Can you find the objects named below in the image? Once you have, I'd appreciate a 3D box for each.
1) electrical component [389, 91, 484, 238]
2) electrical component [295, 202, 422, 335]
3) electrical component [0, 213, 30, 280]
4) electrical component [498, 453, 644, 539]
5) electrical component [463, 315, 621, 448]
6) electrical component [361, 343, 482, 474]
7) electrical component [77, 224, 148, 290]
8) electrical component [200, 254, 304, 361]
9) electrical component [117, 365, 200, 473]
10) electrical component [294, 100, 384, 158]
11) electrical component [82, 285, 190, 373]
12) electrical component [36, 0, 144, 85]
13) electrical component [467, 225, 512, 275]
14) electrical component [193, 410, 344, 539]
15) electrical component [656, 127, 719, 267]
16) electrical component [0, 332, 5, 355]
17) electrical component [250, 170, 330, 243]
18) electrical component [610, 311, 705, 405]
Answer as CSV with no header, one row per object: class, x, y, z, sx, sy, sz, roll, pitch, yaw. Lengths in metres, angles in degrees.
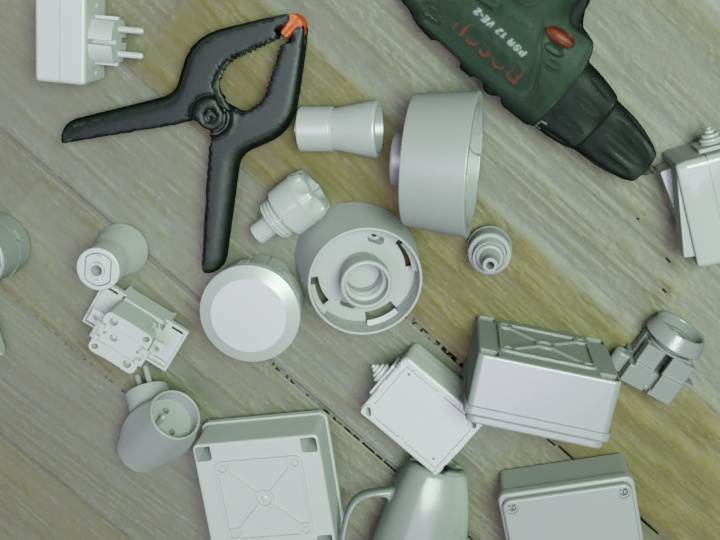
electrical component,0.055,-0.080,0.795,0.060,0.108,0.108,6,107,11
electrical component,0.000,0.000,0.856,0.099,0.064,0.099,-3,111,-6
electrical component,-0.306,-0.015,0.880,0.055,0.047,0.055,2,106,5
electrical component,0.177,0.217,0.891,0.109,0.056,0.108,-10,105,9
electrical component,0.137,0.083,0.830,0.109,0.108,0.056,11,104,3
electrical component,0.049,0.106,0.874,0.096,0.061,0.061,40,107,2
electrical component,-0.200,-0.009,0.862,0.044,0.065,0.044,2,106,6
electrical component,-0.085,0.029,0.867,0.080,0.051,0.080,2,106,6
electrical component,-0.174,0.119,0.901,0.077,0.043,0.079,-44,59,45
electrical component,-0.017,-0.108,0.827,0.065,0.044,0.044,1,106,11
electrical component,-0.187,0.050,0.878,0.081,0.063,0.042,31,108,-4
electrical component,-0.203,-0.176,0.823,0.077,0.047,0.065,6,107,4
electrical component,0.100,-0.012,0.830,0.035,0.061,0.035,2,107,6
electrical component,-0.076,0.180,0.907,0.109,0.056,0.108,-6,105,8
electrical component,0.259,-0.058,0.800,0.061,0.061,0.096,-14,104,10
electrical component,-0.345,0.059,0.880,0.062,0.096,0.061,-10,104,9
electrical component,-0.058,-0.046,0.847,0.062,0.043,0.043,-37,99,16
electrical component,0.238,0.067,0.847,0.066,0.048,0.055,28,114,-2
